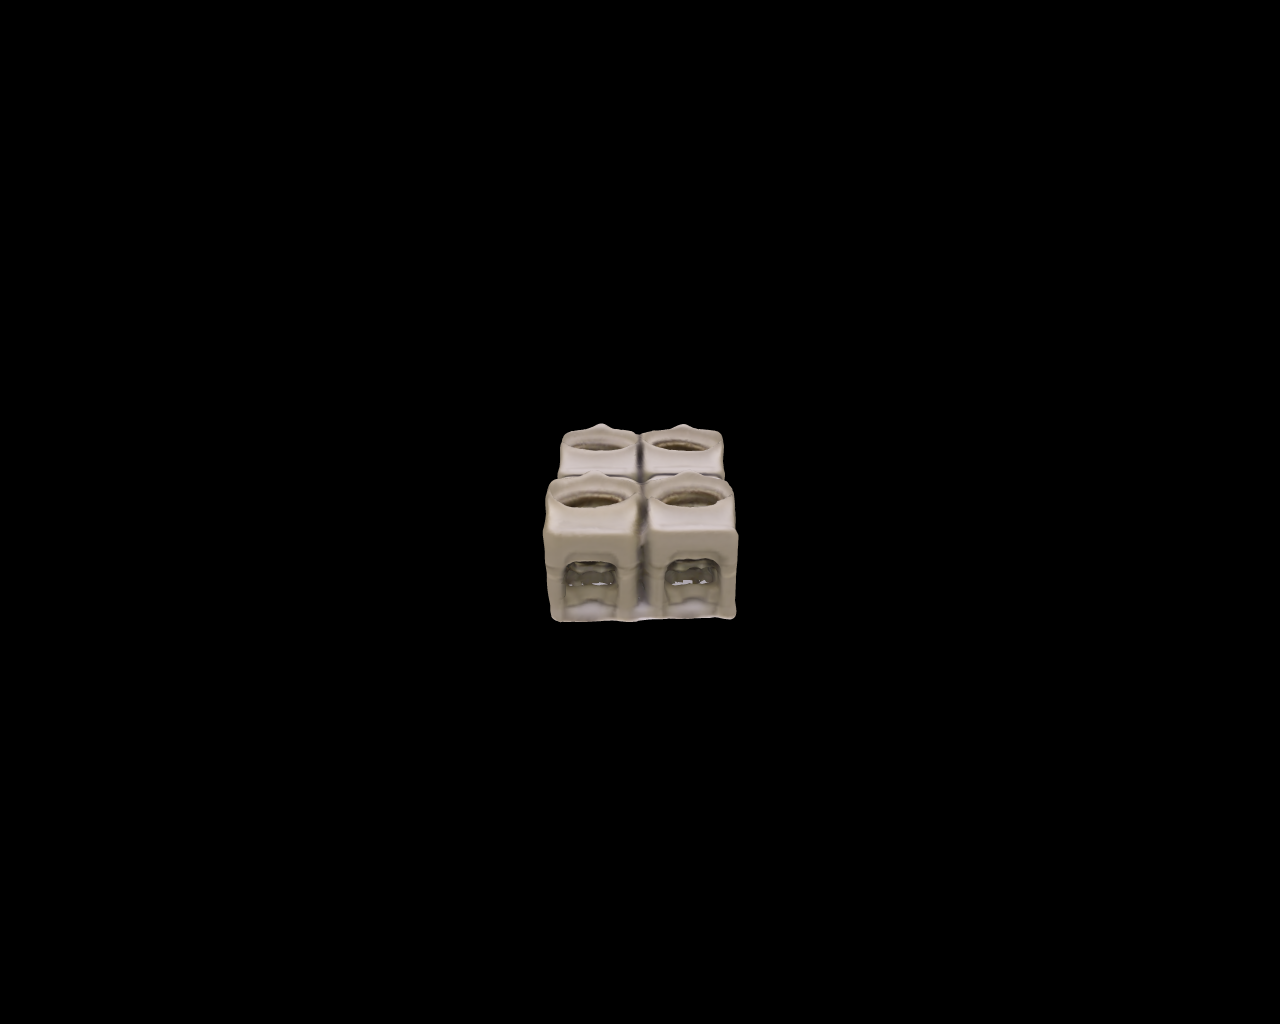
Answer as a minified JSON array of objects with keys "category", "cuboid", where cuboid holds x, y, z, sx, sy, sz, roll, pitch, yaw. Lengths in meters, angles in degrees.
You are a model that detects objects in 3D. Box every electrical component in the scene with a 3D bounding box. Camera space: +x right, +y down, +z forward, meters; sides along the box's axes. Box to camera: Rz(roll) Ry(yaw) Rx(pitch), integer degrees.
[{"category":"electrical component","cuboid":[0.001,-0.003,0.650,0.105,0.060,0.186,0,21,0]}]
